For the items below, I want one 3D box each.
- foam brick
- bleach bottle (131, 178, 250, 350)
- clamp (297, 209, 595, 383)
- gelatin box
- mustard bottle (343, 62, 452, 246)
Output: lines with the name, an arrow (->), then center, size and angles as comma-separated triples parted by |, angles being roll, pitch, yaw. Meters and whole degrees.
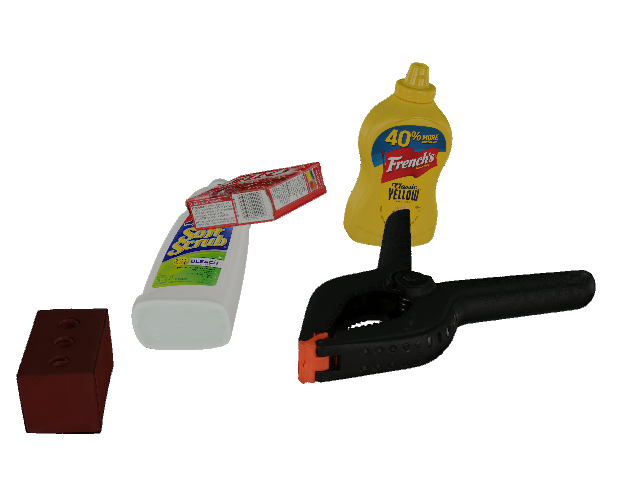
foam brick -> -0.176, 0.090, 0.743 | 0.053, 0.051, 0.078 | -1, 31, -3
bleach bottle -> -0.130, 0.012, 1.148 | 0.102, 0.068, 0.250 | -1, 36, 3
clamp -> 0.053, 0.034, 0.690 | 0.209, 0.036, 0.165 | -21, 32, -37
gelatin box -> -0.052, -0.036, 0.858 | 0.089, 0.030, 0.073 | -6, 15, 38
mustard bottle -> 0.085, -0.089, 1.097 | 0.096, 0.192, 0.058 | 2, 26, -14
